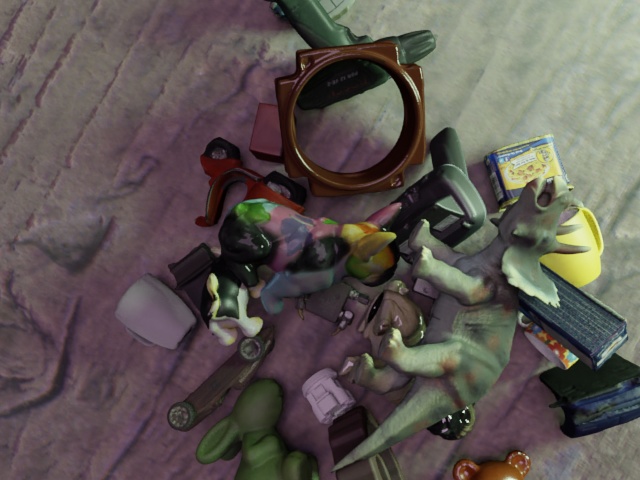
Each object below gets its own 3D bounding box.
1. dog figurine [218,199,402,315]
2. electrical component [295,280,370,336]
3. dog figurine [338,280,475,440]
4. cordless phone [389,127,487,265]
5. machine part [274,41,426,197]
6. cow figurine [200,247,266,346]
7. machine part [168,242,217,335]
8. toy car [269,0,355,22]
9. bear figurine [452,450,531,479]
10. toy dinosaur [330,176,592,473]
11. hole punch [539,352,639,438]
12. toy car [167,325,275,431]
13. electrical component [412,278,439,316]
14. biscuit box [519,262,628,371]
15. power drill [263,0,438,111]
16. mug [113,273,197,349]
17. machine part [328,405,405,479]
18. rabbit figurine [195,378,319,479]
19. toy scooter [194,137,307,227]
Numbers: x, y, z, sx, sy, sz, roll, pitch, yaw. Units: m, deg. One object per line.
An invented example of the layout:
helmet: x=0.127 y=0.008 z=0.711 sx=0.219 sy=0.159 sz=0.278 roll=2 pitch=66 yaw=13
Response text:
dog figurine: x=-0.001 y=-0.002 z=0.708 sx=0.219 sy=0.108 sz=0.191 roll=-25 pitch=114 yaw=27
electrical component: x=0.012 y=0.093 z=0.793 sx=0.102 sy=0.045 sz=0.078 roll=30 pitch=90 yaw=10
dog figurine: x=0.144 y=0.168 z=0.752 sx=0.190 sy=0.121 sz=0.172 roll=25 pitch=91 yaw=-4
cordless phone: x=0.153 y=-0.071 z=0.774 sx=0.088 sy=0.146 sz=0.184 roll=24 pitch=47 yaw=-25
machine part: x=0.043 y=-0.167 z=0.752 sx=0.202 sy=0.087 sz=0.200 roll=-6 pitch=110 yaw=-1
cow figurine: x=-0.126 y=0.054 z=0.759 sx=0.068 sy=0.098 sz=0.167 roll=-17 pitch=47 yaw=19
machine part: x=-0.171 y=0.077 z=0.824 sx=0.084 sy=0.039 sz=0.139 roll=-32 pitch=79 yaw=-2
toy car: x=0.003 y=-0.384 z=0.821 sx=0.161 sy=0.109 sz=0.103 roll=-43 pitch=98 yaw=10
bear figurine: x=0.247 y=0.386 z=0.691 sx=0.120 sy=0.132 sz=0.195 roll=-6 pitch=89 yaw=-1
toy dinosaur: x=0.167 y=0.113 z=0.638 sx=0.192 sy=0.131 sz=0.404 roll=22 pitch=94 yaw=0
hole punch: x=0.367 y=0.212 z=0.702 sx=0.142 sy=0.116 sz=0.092 roll=-19 pitch=90 yaw=6
toy car: x=-0.136 y=0.201 z=0.780 sx=0.202 sy=0.089 sz=0.053 roll=-43 pitch=80 yaw=0
electrical component: x=0.166 y=0.065 z=0.787 sx=0.063 sy=0.021 sz=0.094 roll=21 pitch=88 yaw=10
biscuit box: x=0.292 y=0.075 z=0.701 sx=0.063 sy=0.059 sz=0.203 roll=-44 pitch=47 yaw=0
power drill: x=0.032 y=-0.309 z=0.780 sx=0.232 sy=0.207 sz=0.086 roll=-29 pitch=37 yaw=12
mug: x=-0.248 y=0.122 z=0.812 sx=0.107 sy=0.081 sz=0.109 roll=35 pitch=114 yaw=4
machine part: x=0.067 y=0.309 z=0.698 sx=0.056 sy=0.179 sz=0.179 roll=-25 pitch=81 yaw=8
rabbit figurine: x=-0.086 y=0.289 z=0.769 sx=0.159 sy=0.121 sz=0.170 roll=-18 pitch=64 yaw=12
toy scooter: x=-0.118 y=-0.059 z=0.813 sx=0.184 sy=0.075 sz=0.135 roll=31 pitch=94 yaw=9
